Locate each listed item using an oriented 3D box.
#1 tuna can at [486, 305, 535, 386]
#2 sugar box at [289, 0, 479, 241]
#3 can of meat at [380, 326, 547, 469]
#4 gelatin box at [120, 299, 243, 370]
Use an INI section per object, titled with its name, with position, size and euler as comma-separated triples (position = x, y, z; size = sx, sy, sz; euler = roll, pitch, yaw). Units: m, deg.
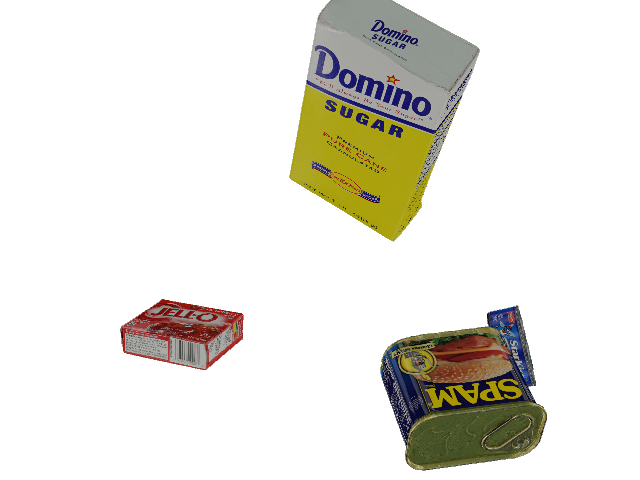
[tuna can]
position = 0.199, 0.113, 1.114
size = 0.034, 0.086, 0.086
euler = -13, -3, 11
[sugar box]
position = 0.035, -0.077, 0.692
size = 0.093, 0.048, 0.176
euler = 31, -27, 11
[can of meat]
position = 0.101, 0.112, 0.778
size = 0.102, 0.057, 0.084
euler = -5, 40, -11
[gelatin box]
position = -0.125, 0.084, 0.973
size = 0.089, 0.030, 0.073
euler = 9, 21, 21
